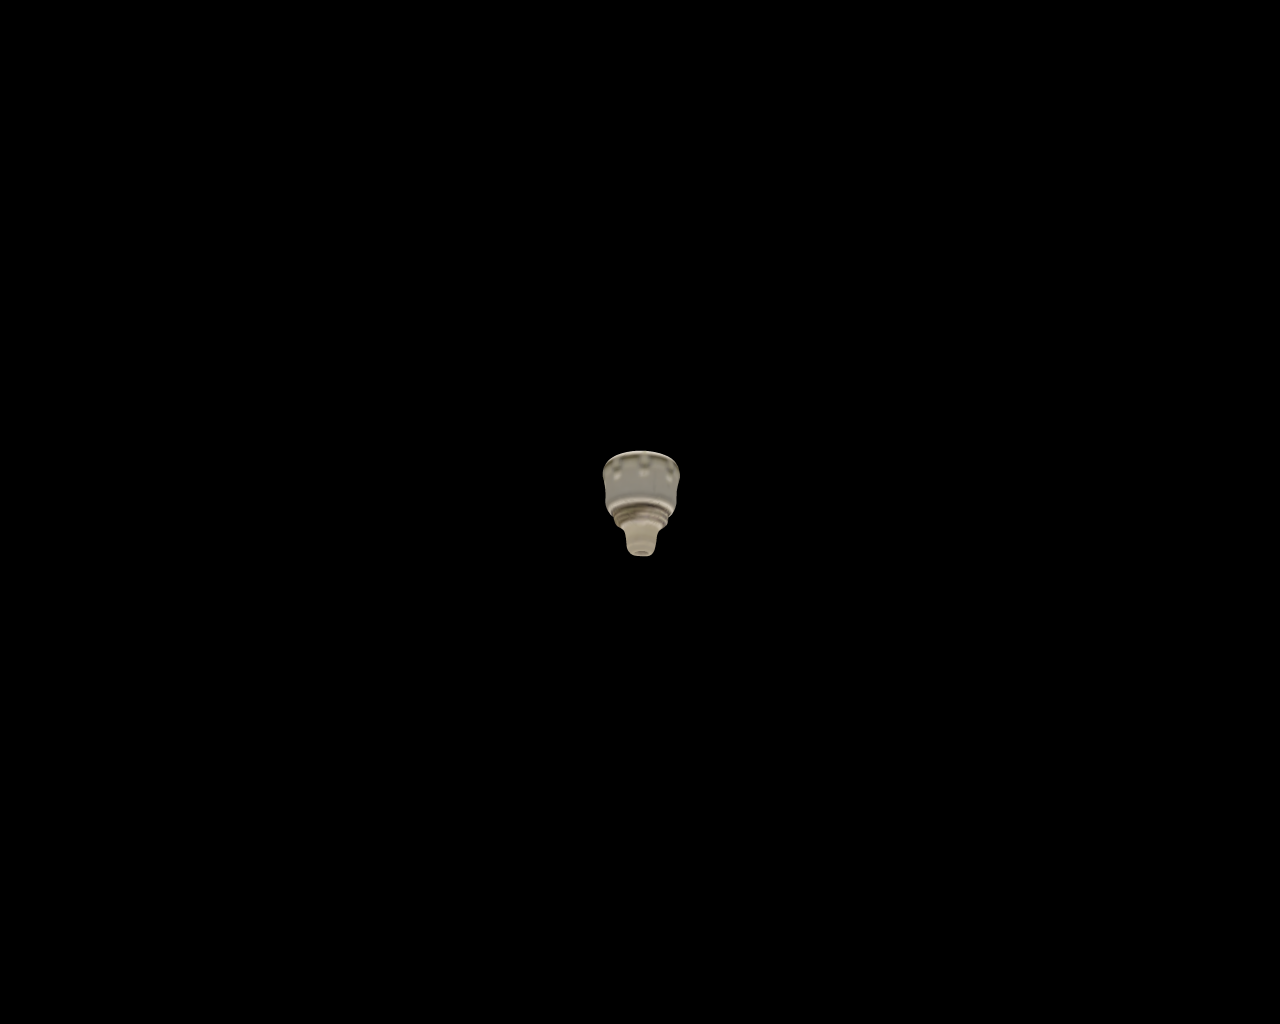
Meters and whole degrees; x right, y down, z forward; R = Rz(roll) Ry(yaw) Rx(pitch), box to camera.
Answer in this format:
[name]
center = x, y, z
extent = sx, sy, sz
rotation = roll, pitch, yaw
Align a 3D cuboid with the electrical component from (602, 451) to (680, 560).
[electrical component]
center = 0.001, -0.003, 0.650
extent = 0.048, 0.062, 0.048
rotation = 0, -22, 0
